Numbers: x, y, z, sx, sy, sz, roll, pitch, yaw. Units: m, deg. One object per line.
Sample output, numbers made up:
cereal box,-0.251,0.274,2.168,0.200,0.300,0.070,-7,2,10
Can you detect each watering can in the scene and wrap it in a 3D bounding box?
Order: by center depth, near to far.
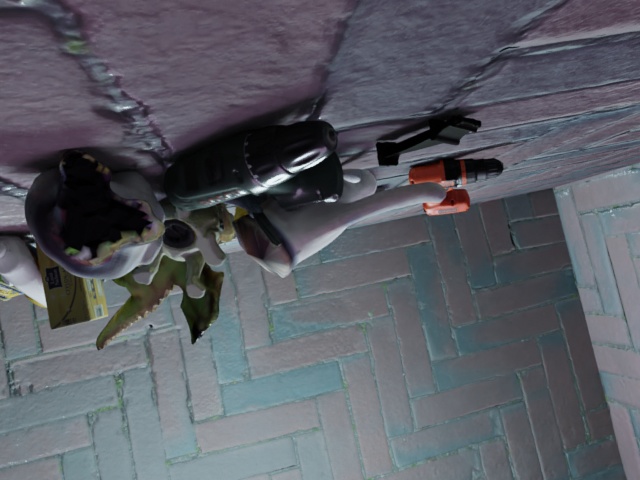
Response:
watering can,0.002,-0.038,0.753,0.227,0.102,0.349,-38,-156,-20

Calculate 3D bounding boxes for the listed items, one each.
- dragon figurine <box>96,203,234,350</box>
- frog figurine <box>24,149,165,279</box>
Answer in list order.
dragon figurine,-0.277,0.092,0.947,0.246,0.407,0.121,35,-168,39
frog figurine,-0.235,-0.025,0.556,0.137,0.123,0.159,24,174,-18
